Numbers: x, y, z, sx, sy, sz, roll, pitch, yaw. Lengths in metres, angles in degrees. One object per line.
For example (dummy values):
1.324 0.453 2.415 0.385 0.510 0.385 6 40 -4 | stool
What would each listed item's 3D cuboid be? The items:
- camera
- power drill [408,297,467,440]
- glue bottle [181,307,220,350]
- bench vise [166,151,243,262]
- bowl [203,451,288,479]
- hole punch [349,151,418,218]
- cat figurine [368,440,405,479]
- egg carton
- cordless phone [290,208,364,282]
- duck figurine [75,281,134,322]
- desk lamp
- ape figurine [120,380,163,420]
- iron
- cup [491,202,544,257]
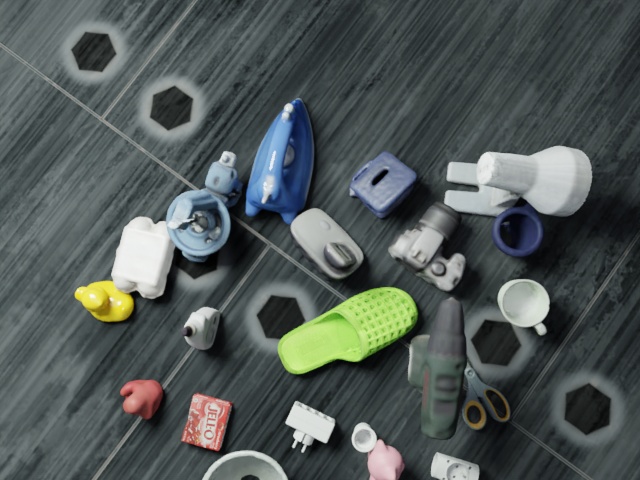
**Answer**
0.219 0.007 1.068 0.143 0.101 0.137 34 85 5 | camera
0.203 0.216 0.989 0.075 0.208 0.230 4 83 3 | power drill
-0.219 0.160 1.026 0.037 0.173 0.078 14 84 4 | glue bottle
-0.219 -0.069 1.029 0.121 0.220 0.207 5 83 3 | bench vise
-0.130 0.460 1.038 0.167 0.075 0.167 0 83 2 | bowl
0.117 -0.107 1.089 0.109 0.091 0.101 -45 84 -3 | hole punch
0.111 0.418 1.014 0.067 0.118 0.128 13 84 4 | cat figurine
-0.333 0.033 1.096 0.107 0.069 0.150 12 84 3 | egg carton
0.009 0.004 1.032 0.147 0.185 0.094 44 86 6 | cordless phone
-0.410 0.116 1.081 0.104 0.086 0.077 22 84 4 | duck figurine
0.342 -0.101 1.020 0.203 0.213 0.118 5 83 3 | desk lamp
-0.333 0.296 1.054 0.076 0.092 0.078 -25 83 -1 | ape figurine
-0.072 -0.167 1.076 0.118 0.141 0.258 11 84 3 | iron
0.364 -0.022 1.070 0.091 0.095 0.118 26 85 5 | cup
